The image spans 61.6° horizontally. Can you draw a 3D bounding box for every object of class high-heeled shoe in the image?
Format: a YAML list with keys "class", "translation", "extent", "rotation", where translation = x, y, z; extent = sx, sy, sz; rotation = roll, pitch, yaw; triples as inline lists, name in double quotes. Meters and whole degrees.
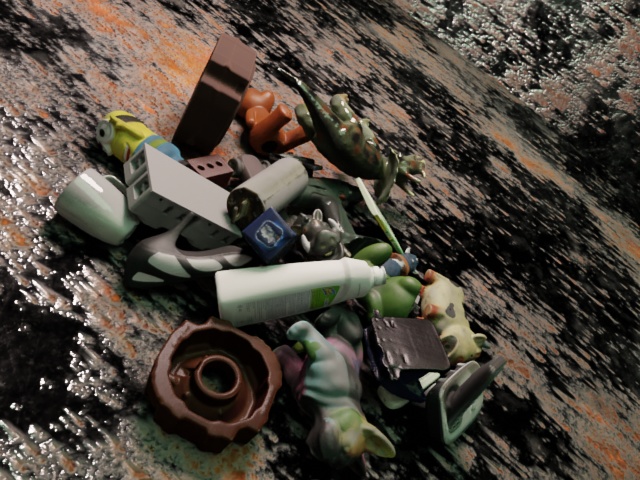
- class: "high-heeled shoe"
  translation: [-0.172, 0.064, 0.830]
  extent: [0.248, 0.145, 0.086]
  rotation: [41, -9, -32]

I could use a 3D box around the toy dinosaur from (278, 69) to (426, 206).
- class: "toy dinosaur"
  translation: [0.064, -0.193, 1.119]
  extent: [0.404, 0.131, 0.192]
  rotation: [21, 32, -45]

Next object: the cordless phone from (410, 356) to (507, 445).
- class: "cordless phone"
  translation: [0.245, 0.228, 0.857]
  extent: [0.146, 0.184, 0.089]
  rotation: [-17, 57, -47]

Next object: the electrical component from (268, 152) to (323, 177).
- class: "electrical component"
  translation: [-0.047, -0.148, 1.119]
  extent: [0.119, 0.047, 0.075]
  rotation: [25, 26, 35]

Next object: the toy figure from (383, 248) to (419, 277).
- class: "toy figure"
  translation: [0.144, 0.055, 1.075]
  extent: [0.058, 0.064, 0.154]
  rotation: [13, 16, 36]

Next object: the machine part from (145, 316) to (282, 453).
- class: "machine part"
  translation: [-0.139, 0.188, 0.710]
  extent: [0.179, 0.056, 0.179]
  rotation: [20, 40, -18]

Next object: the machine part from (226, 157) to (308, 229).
- class: "machine part"
  translation: [-0.088, -0.084, 0.943]
  extent: [0.079, 0.079, 0.243]
  rotation: [38, 36, 3]

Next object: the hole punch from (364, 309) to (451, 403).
- class: "hole punch"
  translation: [0.126, 0.186, 0.845]
  extent: [0.116, 0.092, 0.142]
  rotation: [9, 38, -16]

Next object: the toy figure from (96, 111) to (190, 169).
- class: "toy figure"
  translation: [-0.308, -0.155, 0.938]
  extent: [0.180, 0.082, 0.089]
  rotation: [31, 17, 6]

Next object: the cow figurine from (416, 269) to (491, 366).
- class: "cow figurine"
  translation: [0.248, 0.157, 1.027]
  extent: [0.127, 0.085, 0.195]
  rotation: [20, 38, -10]

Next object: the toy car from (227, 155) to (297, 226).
- class: "toy car"
  translation: [-0.109, -0.078, 1.024]
  extent: [0.089, 0.053, 0.202]
  rotation: [-3, 59, -50]

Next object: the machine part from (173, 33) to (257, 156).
- class: "machine part"
  translation: [-0.204, -0.282, 1.054]
  extent: [0.087, 0.201, 0.201]
  rotation: [24, 37, -18]

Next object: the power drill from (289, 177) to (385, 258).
- class: "power drill"
  translation: [0.051, -0.049, 1.099]
  extent: [0.232, 0.086, 0.207]
  rotation: [8, 48, -44]

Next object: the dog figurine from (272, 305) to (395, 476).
- class: "dog figurine"
  translation: [0.032, 0.218, 0.773]
  extent: [0.191, 0.108, 0.219]
  rotation: [-14, 63, -49]

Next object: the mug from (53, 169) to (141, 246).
- class: "mug"
  translation: [-0.324, -0.048, 0.814]
  extent: [0.107, 0.081, 0.109]
  rotation: [42, 30, -9]

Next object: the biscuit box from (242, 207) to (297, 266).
- class: "biscuit box"
  translation: [-0.078, 0.001, 0.854]
  extent: [0.059, 0.063, 0.202]
  rotation: [48, -7, 1]

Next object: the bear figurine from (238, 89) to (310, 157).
- class: "bear figurine"
  translation: [-0.116, -0.280, 1.192]
  extent: [0.120, 0.132, 0.196]
  rotation: [37, 29, -49]

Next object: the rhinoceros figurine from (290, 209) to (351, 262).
- class: "rhinoceros figurine"
  translation: [-0.002, -0.003, 0.912]
  extent: [0.112, 0.073, 0.190]
  rotation: [63, -6, -14]

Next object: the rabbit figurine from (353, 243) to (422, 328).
- class: "rabbit figurine"
  translation: [0.079, 0.087, 0.934]
  extent: [0.170, 0.159, 0.121]
  rotation: [25, 45, 11]
